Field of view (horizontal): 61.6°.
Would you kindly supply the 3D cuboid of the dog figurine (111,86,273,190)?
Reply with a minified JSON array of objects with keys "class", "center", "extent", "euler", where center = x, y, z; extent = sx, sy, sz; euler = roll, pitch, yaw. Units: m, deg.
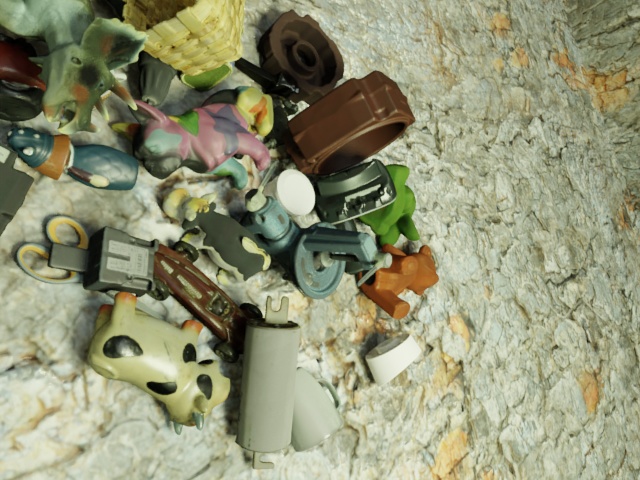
[{"class":"dog figurine","center":[-0.182,-0.167,0.788],"extent":[0.219,0.108,0.191],"euler":[15,66,-36]}]

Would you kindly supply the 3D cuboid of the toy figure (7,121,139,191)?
[{"class":"toy figure","center":[-0.310,-0.100,0.676],"extent":[0.154,0.064,0.057],"euler":[13,104,-35]}]

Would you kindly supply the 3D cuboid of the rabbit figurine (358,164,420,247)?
[{"class":"rabbit figurine","center":[0.149,-0.069,1.056],"extent":[0.170,0.121,0.159],"euler":[-3,78,-59]}]

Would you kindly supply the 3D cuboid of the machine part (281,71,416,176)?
[{"class":"machine part","center":[0.053,-0.190,0.921],"extent":[0.087,0.201,0.201],"euler":[65,22,6]}]

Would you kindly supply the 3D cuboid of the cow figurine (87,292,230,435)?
[{"class":"cow figurine","center":[-0.195,0.161,0.672],"extent":[0.194,0.085,0.127],"euler":[34,49,-33]}]

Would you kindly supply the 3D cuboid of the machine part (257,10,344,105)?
[{"class":"machine part","center":[-0.036,-0.342,1.020],"extent":[0.179,0.056,0.179],"euler":[15,65,-37]}]

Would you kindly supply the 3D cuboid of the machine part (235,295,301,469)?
[{"class":"machine part","center":[-0.072,0.197,0.744],"extent":[0.079,0.079,0.243],"euler":[4,93,-42]}]

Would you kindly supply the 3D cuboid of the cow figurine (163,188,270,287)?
[{"class":"cow figurine","center":[-0.149,-0.010,0.767],"extent":[0.167,0.098,0.068],"euler":[48,55,-20]}]

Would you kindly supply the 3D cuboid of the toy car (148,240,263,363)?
[{"class":"toy car","center":[-0.159,0.085,0.756],"extent":[0.202,0.053,0.089],"euler":[49,51,-20]}]

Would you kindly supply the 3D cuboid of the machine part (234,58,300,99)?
[{"class":"machine part","center":[-0.105,-0.286,0.929],"extent":[0.139,0.084,0.039],"euler":[27,90,-24]}]

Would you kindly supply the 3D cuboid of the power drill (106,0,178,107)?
[{"class":"power drill","center":[-0.283,-0.328,0.769],"extent":[0.207,0.086,0.232],"euler":[28,56,-29]}]

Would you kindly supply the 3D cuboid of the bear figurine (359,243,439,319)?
[{"class":"bear figurine","center":[0.172,0.072,1.020],"extent":[0.196,0.132,0.120],"euler":[4,102,-38]}]

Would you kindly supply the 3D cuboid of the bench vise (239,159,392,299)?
[{"class":"bench vise","center":[-0.007,0.005,0.804],"extent":[0.129,0.241,0.223],"euler":[-48,128,-36]}]

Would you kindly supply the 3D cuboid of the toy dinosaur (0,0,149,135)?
[{"class":"toy dinosaur","center":[-0.339,-0.290,0.627],"extent":[0.405,0.131,0.192],"euler":[49,6,27]}]

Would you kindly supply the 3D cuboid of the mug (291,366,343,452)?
[{"class":"mug","center":[-0.018,0.243,0.811],"extent":[0.109,0.081,0.107],"euler":[-27,85,-40]}]

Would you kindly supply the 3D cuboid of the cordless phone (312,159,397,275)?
[{"class":"cordless phone","center":[0.074,-0.039,0.949],"extent":[0.089,0.147,0.184],"euler":[-72,142,-85]}]

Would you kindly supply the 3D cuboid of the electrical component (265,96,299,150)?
[{"class":"electrical component","center":[-0.077,-0.205,0.939],"extent":[0.102,0.045,0.078],"euler":[-35,98,-44]}]

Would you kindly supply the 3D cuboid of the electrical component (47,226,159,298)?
[{"class":"electrical component","center":[-0.263,0.024,0.660],"extent":[0.119,0.048,0.075],"euler":[22,57,-41]}]

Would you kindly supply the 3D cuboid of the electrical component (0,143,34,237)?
[{"class":"electrical component","center":[-0.389,-0.055,0.587],"extent":[0.114,0.058,0.134],"euler":[34,54,-32]}]

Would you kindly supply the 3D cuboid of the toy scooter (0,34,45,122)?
[{"class":"toy scooter","center":[-0.408,-0.217,0.619],"extent":[0.184,0.075,0.135],"euler":[6,66,-39]}]
